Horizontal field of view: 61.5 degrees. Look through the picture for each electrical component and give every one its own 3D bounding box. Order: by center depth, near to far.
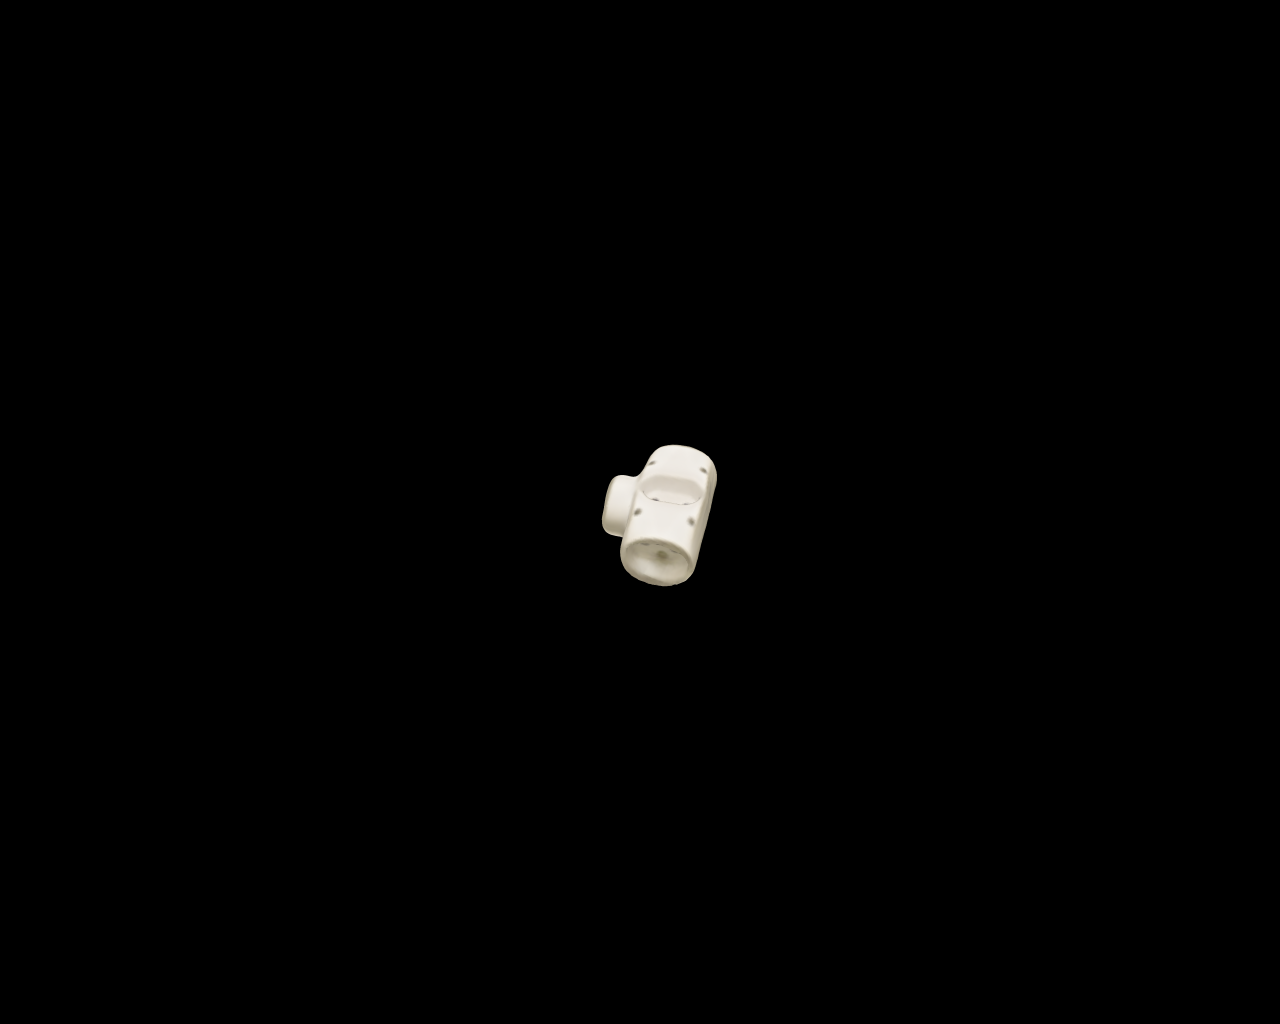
[{"bbox_3d":[0.001,-0.003,0.650,0.079,0.077,0.043,11,-39,9],"label":"electrical component"}]
